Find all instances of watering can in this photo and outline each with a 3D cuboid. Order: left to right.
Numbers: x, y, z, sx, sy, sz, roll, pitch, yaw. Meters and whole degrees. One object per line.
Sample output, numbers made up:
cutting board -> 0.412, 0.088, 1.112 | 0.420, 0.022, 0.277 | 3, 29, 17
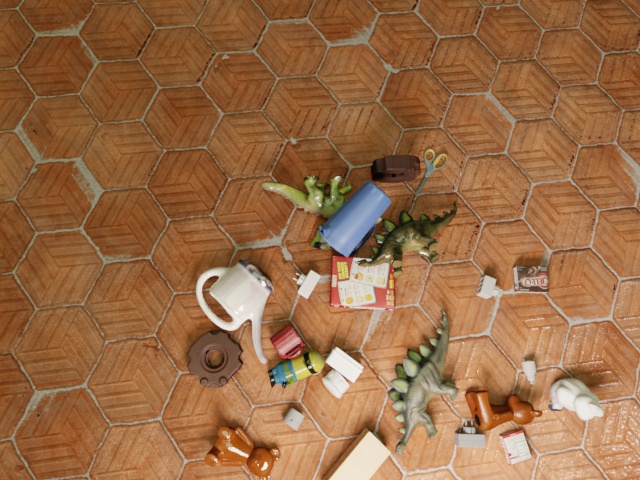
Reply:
watering can -> -0.235, 0.205, 1.650 | 0.349, 0.226, 0.102 | 43, -14, 9

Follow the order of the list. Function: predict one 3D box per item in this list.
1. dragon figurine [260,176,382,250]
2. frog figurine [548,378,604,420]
dragon figurine -> 0.005, -0.088, 1.756 | 0.410, 0.244, 0.121 | -2, -7, -3
frog figurine -> 0.801, 0.493, 1.604 | 0.137, 0.124, 0.157 | 16, -16, 1
